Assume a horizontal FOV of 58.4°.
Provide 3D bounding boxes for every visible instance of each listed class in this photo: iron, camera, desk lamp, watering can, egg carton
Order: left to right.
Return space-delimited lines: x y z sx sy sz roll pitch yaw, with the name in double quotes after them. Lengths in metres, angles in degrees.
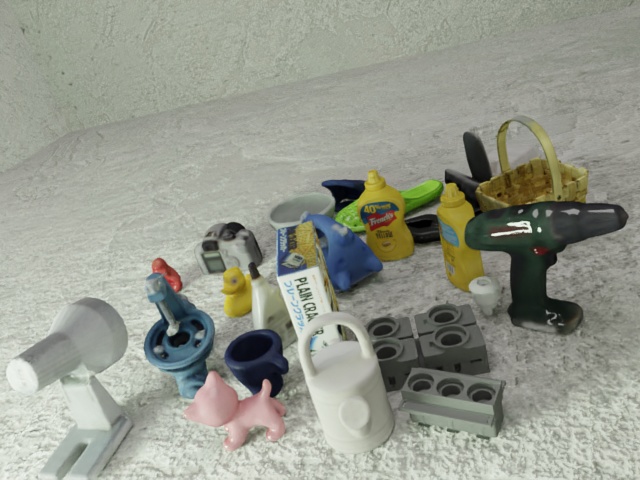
-0.373 0.223 0.881 0.117 0.214 0.203 -7 28 18 "desk lamp"
-0.206 0.003 1.333 0.143 0.101 0.137 -7 28 18 "camera"
0.011 0.004 1.163 0.119 0.142 0.257 -28 29 -21 "iron"
0.035 0.182 0.751 0.101 0.194 0.172 -28 29 -21 "watering can"
0.441 -0.174 1.342 0.151 0.069 0.107 -35 32 -32 "egg carton"

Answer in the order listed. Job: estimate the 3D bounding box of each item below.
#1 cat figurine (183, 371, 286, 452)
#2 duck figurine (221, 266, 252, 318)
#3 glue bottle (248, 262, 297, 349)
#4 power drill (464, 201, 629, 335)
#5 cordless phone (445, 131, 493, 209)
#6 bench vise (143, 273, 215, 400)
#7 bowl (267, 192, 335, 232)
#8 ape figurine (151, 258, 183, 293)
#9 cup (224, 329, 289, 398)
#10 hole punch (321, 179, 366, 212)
-0.123 0.237 0.820 0.128 0.118 0.067 -17 27 0 "cat figurine"
-0.164 0.093 1.153 0.077 0.086 0.105 -2 30 27 "duck figurine"
-0.090 0.112 0.979 0.078 0.173 0.037 -33 31 -29 "glue bottle"
0.333 0.034 0.850 0.228 0.209 0.076 7 35 38 "power drill"
0.327 -0.159 1.247 0.094 0.185 0.147 -24 28 -14 "cordless phone"
-0.256 0.137 0.971 0.122 0.220 0.206 -28 29 -21 "bench vise"
-0.038 -0.046 1.361 0.167 0.075 0.167 -13 27 7 "bowl"
-0.348 0.082 1.271 0.077 0.092 0.076 -8 28 16 "ape figurine"
-0.082 0.203 0.887 0.117 0.095 0.092 9 36 41 "cup"
0.070 -0.127 1.436 0.108 0.091 0.101 5 34 36 "hole punch"
